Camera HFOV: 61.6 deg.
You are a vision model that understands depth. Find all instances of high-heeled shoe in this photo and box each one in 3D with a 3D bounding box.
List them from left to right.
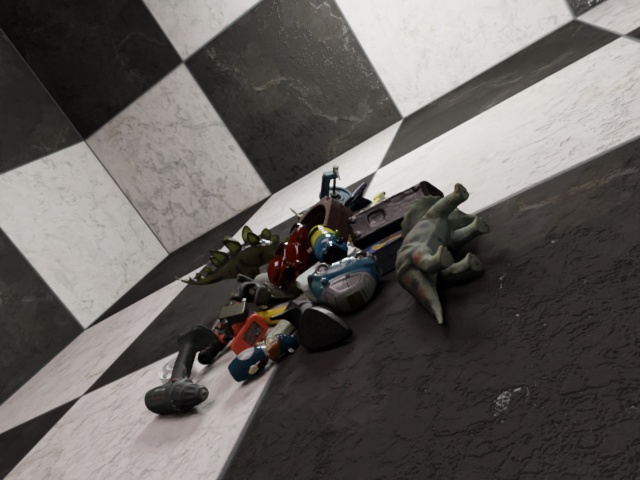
[{"bbox_3d":[0.007,0.169,1.131,0.249,0.086,0.145,7,7,43],"label":"high-heeled shoe"}]

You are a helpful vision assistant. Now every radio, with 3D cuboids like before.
[{"bbox_3d":[0.184,-0.049,1.278,0.230,0.073,0.131,-29,-27,23],"label":"radio"}]

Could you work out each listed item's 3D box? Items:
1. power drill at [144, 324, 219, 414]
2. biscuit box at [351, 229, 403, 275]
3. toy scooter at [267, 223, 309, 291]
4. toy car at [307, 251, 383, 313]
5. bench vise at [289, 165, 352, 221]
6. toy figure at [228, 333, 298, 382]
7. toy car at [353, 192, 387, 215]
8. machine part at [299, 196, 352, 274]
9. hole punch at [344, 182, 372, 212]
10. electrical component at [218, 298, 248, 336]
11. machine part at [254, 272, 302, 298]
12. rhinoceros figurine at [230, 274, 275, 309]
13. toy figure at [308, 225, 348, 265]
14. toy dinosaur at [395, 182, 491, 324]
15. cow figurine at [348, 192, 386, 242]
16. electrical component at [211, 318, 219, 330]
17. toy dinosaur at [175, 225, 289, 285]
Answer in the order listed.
[{"bbox_3d":[-0.302,0.301,1.236,0.232,0.086,0.207,-30,37,36],"label":"power drill"},{"bbox_3d":[0.134,0.043,1.225,0.203,0.062,0.059,-30,13,12],"label":"biscuit box"},{"bbox_3d":[-0.073,0.057,1.302,0.135,0.075,0.183,-105,38,-57],"label":"toy scooter"},{"bbox_3d":[0.061,0.101,1.145,0.162,0.109,0.103,-21,38,5],"label":"toy car"},{"bbox_3d":[0.023,-0.145,1.835,0.224,0.240,0.129,-11,43,-18],"label":"bench vise"},{"bbox_3d":[-0.119,0.242,1.134,0.154,0.057,0.064,-33,52,-3],"label":"toy figure"},{"bbox_3d":[0.130,-0.063,1.543,0.202,0.089,0.053,-25,12,26],"label":"toy car"},{"bbox_3d":[-0.003,-0.005,1.493,0.201,0.087,0.201,-37,32,44],"label":"machine part"},{"bbox_3d":[0.121,-0.117,1.766,0.116,0.092,0.142,-26,18,43],"label":"hole punch"},{"bbox_3d":[-0.209,0.184,1.282,0.078,0.045,0.102,-14,24,-1],"label":"electrical component"},{"bbox_3d":[-0.117,0.124,1.490,0.079,0.079,0.243,-42,15,-31],"label":"machine part"},{"bbox_3d":[-0.175,0.139,1.404,0.190,0.112,0.073,168,124,-75],"label":"rhinoceros figurine"},{"bbox_3d":[0.020,0.012,1.270,0.082,0.089,0.180,-26,11,1],"label":"toy figure"},{"bbox_3d":[0.208,0.027,1.024,0.192,0.131,0.405,-37,11,46],"label":"toy dinosaur"},{"bbox_3d":[0.143,-0.041,1.471,0.167,0.098,0.068,-48,10,28],"label":"cow figurine"},{"bbox_3d":[-0.254,0.234,1.487,0.075,0.047,0.119,-25,18,29],"label":"electrical component"},{"bbox_3d":[-0.243,0.071,1.709,0.471,0.198,0.105,-28,11,14],"label":"toy dinosaur"}]
